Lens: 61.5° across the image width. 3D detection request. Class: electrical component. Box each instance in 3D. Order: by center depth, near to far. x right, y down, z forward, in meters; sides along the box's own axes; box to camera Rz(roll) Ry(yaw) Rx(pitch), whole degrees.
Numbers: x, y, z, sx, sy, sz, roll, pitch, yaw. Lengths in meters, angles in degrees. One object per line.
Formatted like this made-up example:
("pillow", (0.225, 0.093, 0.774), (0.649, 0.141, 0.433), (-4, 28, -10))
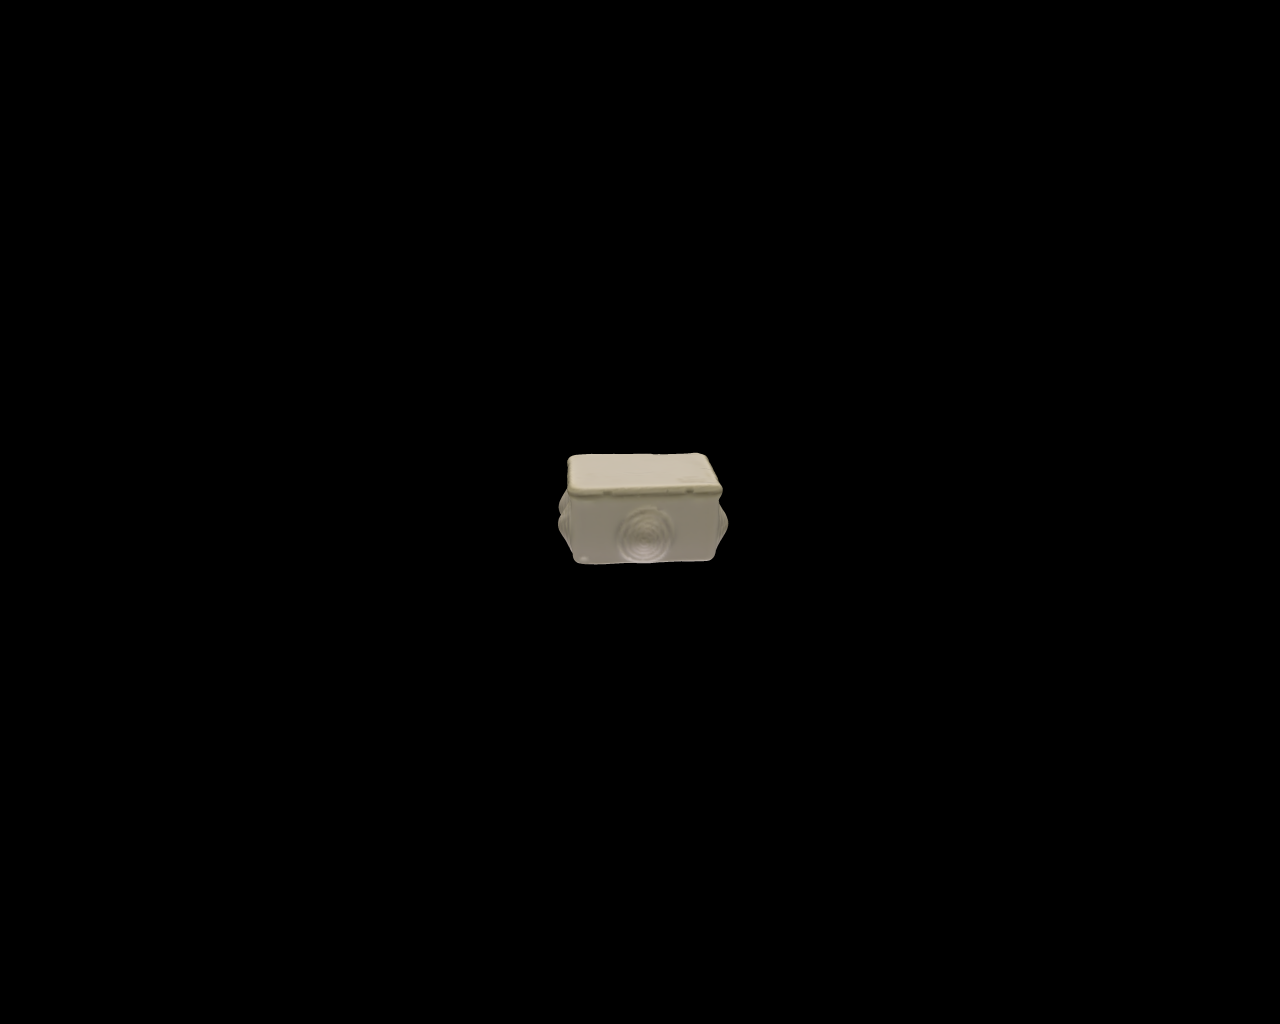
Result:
("electrical component", (0.001, -0.003, 0.650), (0.100, 0.048, 0.100), (-1, 16, -4))
